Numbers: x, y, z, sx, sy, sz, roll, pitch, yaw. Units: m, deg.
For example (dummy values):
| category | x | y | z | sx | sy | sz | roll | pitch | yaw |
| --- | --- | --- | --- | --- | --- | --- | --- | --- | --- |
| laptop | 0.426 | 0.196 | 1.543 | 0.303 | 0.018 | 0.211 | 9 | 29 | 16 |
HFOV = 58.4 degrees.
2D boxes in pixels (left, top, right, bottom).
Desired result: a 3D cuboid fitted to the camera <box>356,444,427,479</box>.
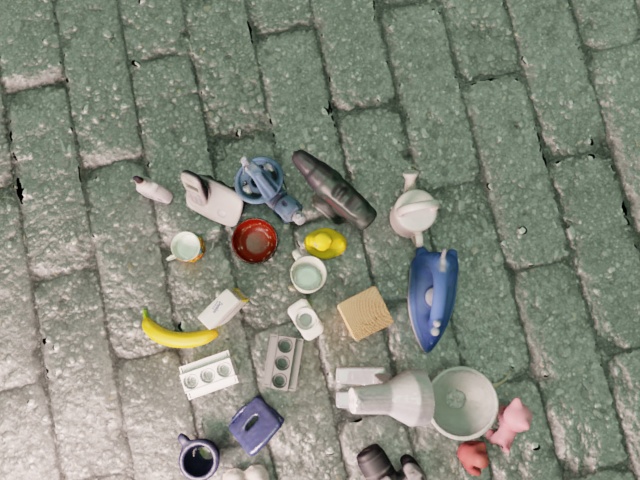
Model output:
| category | x | y | z | sx | sy | sz | roll | pitch | yaw |
| --- | --- | --- | --- | --- | --- | --- | --- | --- | --- |
| camera | 0.155 | 0.533 | 1.303 | 0.143 | 0.101 | 0.137 | -30 | 83 | -3 |

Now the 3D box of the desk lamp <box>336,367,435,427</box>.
| category | x | y | z | sx | sy | sz | roll | pitch | yaw |
| --- | --- | --- | --- | --- | --- | --- | --- | --- | --- |
| desk lamp | 0.137 | 0.345 | 1.270 | 0.203 | 0.213 | 0.118 | -1 | 83 | 1 |

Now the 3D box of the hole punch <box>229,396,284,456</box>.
| category | x | y | z | sx | sy | sz | roll | pitch | yaw |
| --- | --- | --- | --- | --- | --- | --- | --- | --- | --- |
| hole punch | -0.151 | 0.429 | 1.324 | 0.101 | 0.091 | 0.109 | 43 | 85 | 5 |

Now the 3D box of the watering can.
| category | x | y | z | sx | sy | sz | roll | pitch | yaw |
| --- | --- | --- | --- | --- | --- | --- | --- | --- | --- |
| watering can | 0.218 | -0.074 | 1.331 | 0.101 | 0.194 | 0.173 | -29 | 83 | -3 |

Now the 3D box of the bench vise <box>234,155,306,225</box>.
| category | x | y | z | sx | sy | sz | roll | pitch | yaw |
| --- | --- | --- | --- | --- | --- | --- | --- | --- | --- |
| bench vise | -0.111 | -0.128 | 1.328 | 0.207 | 0.220 | 0.121 | 25 | 84 | 4 |

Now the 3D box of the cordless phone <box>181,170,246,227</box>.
| category | x | y | z | sx | sy | sz | roll | pitch | yaw |
| --- | --- | --- | --- | --- | --- | --- | --- | --- | --- |
| cordless phone | -0.254 | -0.104 | 1.344 | 0.147 | 0.185 | 0.094 | 22 | 84 | 4 |

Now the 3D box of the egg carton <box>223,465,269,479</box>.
| category | x | y | z | sx | sy | sz | roll | pitch | yaw |
| --- | --- | --- | --- | --- | --- | --- | --- | --- | --- |
| egg carton | -0.164 | 0.596 | 1.314 | 0.107 | 0.069 | 0.150 | -8 | 83 | 0 |

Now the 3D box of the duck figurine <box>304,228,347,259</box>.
| category | x | y | z | sx | sy | sz | roll | pitch | yaw |
| --- | --- | --- | --- | --- | --- | --- | --- | --- | --- |
| duck figurine | 0.013 | 0.005 | 1.378 | 0.104 | 0.086 | 0.077 | 4 | 83 | 1 |

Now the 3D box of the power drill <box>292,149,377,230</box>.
| category | x | y | z | sx | sy | sz | roll | pitch | yaw |
| --- | --- | --- | --- | --- | --- | --- | --- | --- | --- |
| power drill | 0.029 | -0.106 | 1.330 | 0.229 | 0.208 | 0.076 | 40 | 85 | 5 |

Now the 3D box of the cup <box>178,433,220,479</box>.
| category | x | y | z | sx | sy | sz | roll | pitch | yaw |
| --- | --- | --- | --- | --- | --- | --- | --- | --- | --- |
| cup | -0.278 | 0.487 | 1.316 | 0.092 | 0.095 | 0.117 | -42 | 84 | -4 |

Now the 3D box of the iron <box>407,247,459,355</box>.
| category | x | y | z | sx | sy | sz | roll | pitch | yaw |
| --- | --- | --- | --- | --- | --- | --- | --- | --- | --- |
| iron | 0.269 | 0.140 | 1.331 | 0.118 | 0.141 | 0.258 | 5 | 83 | 1 |

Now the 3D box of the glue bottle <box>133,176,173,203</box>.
| category | x | y | z | sx | sy | sz | roll | pitch | yaw |
| --- | --- | --- | --- | --- | --- | --- | --- | --- | --- |
| glue bottle | -0.405 | -0.127 | 1.354 | 0.078 | 0.173 | 0.037 | 19 | 83 | 3 |

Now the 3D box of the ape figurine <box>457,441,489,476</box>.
| category | x | y | z | sx | sy | sz | roll | pitch | yaw |
| --- | --- | --- | --- | --- | --- | --- | --- | --- | --- |
| ape figurine | 0.358 | 0.500 | 1.310 | 0.076 | 0.092 | 0.078 | 34 | 85 | 5 |

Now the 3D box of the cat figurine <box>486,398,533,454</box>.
| category | x | y | z | sx | sy | sz | roll | pitch | yaw |
| --- | --- | --- | --- | --- | --- | --- | --- | --- | --- |
| cat figurine | 0.440 | 0.424 | 1.306 | 0.067 | 0.118 | 0.128 | 23 | 84 | 4 |

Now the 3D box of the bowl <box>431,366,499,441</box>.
| category | x | y | z | sx | sy | sz | roll | pitch | yaw |
| --- | --- | --- | --- | --- | --- | --- | --- | --- | --- |
| bowl | 0.323 | 0.375 | 1.335 | 0.167 | 0.075 | 0.167 | 0 | 83 | 1 |
